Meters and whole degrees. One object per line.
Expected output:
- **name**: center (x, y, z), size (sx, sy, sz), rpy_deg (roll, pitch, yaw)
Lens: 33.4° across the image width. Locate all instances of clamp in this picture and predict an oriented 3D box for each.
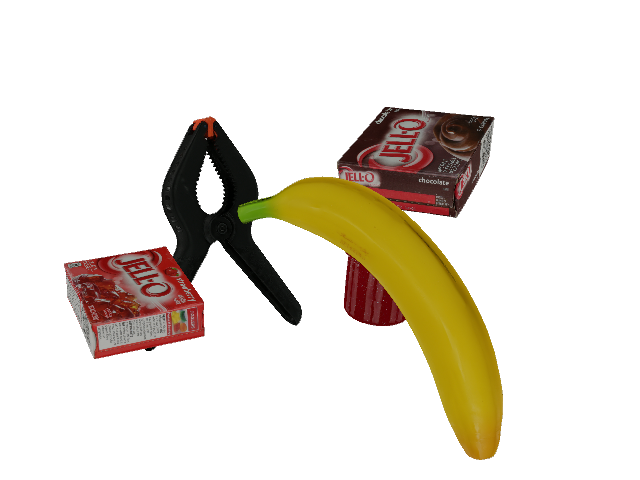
- **clamp**: center (-0.089, -0.006, 0.982), size (0.164, 0.210, 0.036), rpy_deg (1, 0, -33)

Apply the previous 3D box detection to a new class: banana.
- **banana**: center (0.044, 0.029, 0.588), size (0.070, 0.198, 0.037), rpy_deg (-48, -10, 27)

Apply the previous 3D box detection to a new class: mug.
- **mug**: center (0.083, 0.050, 1.276), size (0.117, 0.081, 0.093), rpy_deg (1, 24, -9)

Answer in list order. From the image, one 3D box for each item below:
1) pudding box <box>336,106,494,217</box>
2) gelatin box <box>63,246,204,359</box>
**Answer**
- **pudding box**: center (0.073, -0.061, 0.793), size (0.090, 0.039, 0.113), rpy_deg (9, 29, 19)
- **gelatin box**: center (-0.124, 0.038, 0.703), size (0.073, 0.030, 0.089), rpy_deg (-10, 28, -21)
